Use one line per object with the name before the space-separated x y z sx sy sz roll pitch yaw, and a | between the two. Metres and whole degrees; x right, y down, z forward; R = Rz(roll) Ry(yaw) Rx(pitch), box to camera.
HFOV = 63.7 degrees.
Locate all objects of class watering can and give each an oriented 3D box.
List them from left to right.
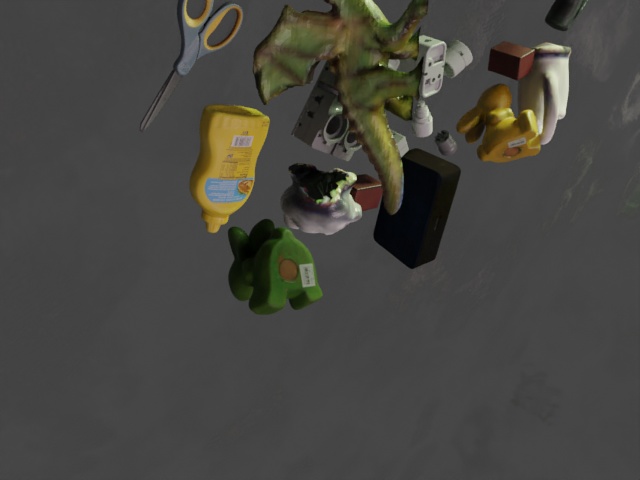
watering can | 0.516 -0.342 1.213 0.351 0.104 0.222 -44 134 -70

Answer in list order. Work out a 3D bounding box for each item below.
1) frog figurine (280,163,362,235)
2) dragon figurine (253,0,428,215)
frog figurine | 0.003 -0.045 0.902 0.137 0.125 0.155 -7 142 -3
dragon figurine | 0.026 -0.234 0.737 0.243 0.124 0.404 4 108 -1
